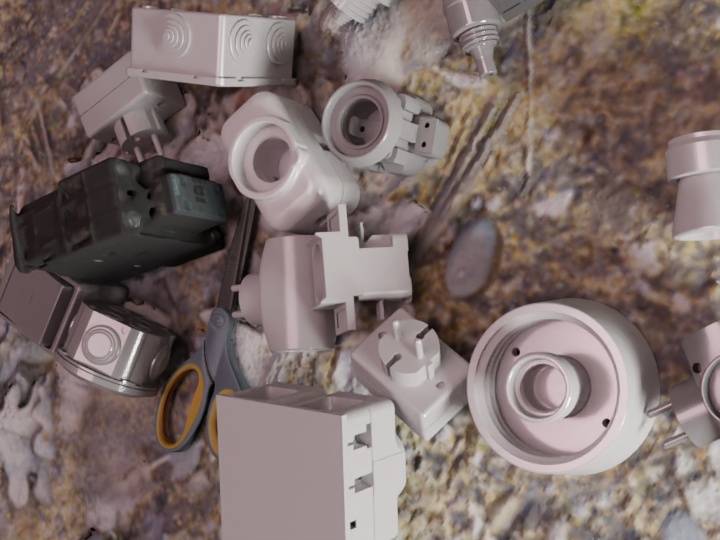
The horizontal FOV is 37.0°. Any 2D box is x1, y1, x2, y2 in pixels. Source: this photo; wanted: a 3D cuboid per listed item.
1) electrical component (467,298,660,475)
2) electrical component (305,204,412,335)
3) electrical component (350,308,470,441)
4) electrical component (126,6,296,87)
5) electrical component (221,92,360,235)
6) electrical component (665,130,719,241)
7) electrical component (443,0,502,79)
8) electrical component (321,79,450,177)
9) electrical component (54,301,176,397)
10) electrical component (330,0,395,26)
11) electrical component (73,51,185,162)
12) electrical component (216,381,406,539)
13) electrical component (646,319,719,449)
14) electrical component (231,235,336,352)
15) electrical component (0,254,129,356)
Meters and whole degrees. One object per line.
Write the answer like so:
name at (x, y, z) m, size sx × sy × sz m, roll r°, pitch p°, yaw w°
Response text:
electrical component at (0.115, 0.069, 0.633) m, size 0.108 × 0.060 × 0.108 m, roll -3°, pitch 84°, yaw 30°
electrical component at (0.000, 0.000, 0.702) m, size 0.064 × 0.042 × 0.081 m, roll -3°, pitch 83°, yaw -13°
electrical component at (0.032, 0.056, 0.666) m, size 0.047 × 0.076 × 0.066 m, roll -41°, pitch 62°, yaw -17°
electrical component at (-0.103, -0.158, 0.758) m, size 0.100 × 0.100 × 0.048 m, roll 12°, pitch 105°, yaw 31°
electrical component at (-0.051, -0.073, 0.742) m, size 0.054 × 0.059 × 0.095 m, roll -39°, pitch 68°, yaw 22°
electrical component at (0.196, -0.047, 0.605) m, size 0.045 × 0.045 × 0.055 m, roll -7°, pitch 82°, yaw 29°
electrical component at (0.075, -0.153, 0.691) m, size 0.035 × 0.035 × 0.061 m, roll -18°, pitch 80°, yaw 28°
electrical component at (0.011, -0.093, 0.709) m, size 0.078 × 0.057 × 0.058 m, roll 10°, pitch 91°, yaw 30°
electrical component at (-0.180, 0.058, 0.795) m, size 0.080 × 0.080 × 0.051 m, roll 24°, pitch 93°, yaw 29°
electrical component at (0.010, -0.200, 0.727) m, size 0.081 × 0.043 × 0.043 m, roll -49°, pitch 65°, yaw 18°
electrical component at (-0.170, -0.114, 0.822) m, size 0.066 × 0.047 × 0.076 m, roll -32°, pitch 71°, yaw 24°
electrical component at (-0.030, 0.171, 0.687) m, size 0.105 × 0.060 × 0.186 m, roll 3°, pitch 98°, yaw 39°
electrical component at (0.198, 0.073, 0.594) m, size 0.079 × 0.044 × 0.077 m, roll -31°, pitch 72°, yaw 25°
electrical component at (-0.057, 0.019, 0.746) m, size 0.079 × 0.044 × 0.077 m, roll -7°, pitch 82°, yaw 30°
electrical component at (-0.243, 0.020, 0.844) m, size 0.096 × 0.061 × 0.061 m, roll 29°, pitch 100°, yaw 29°
